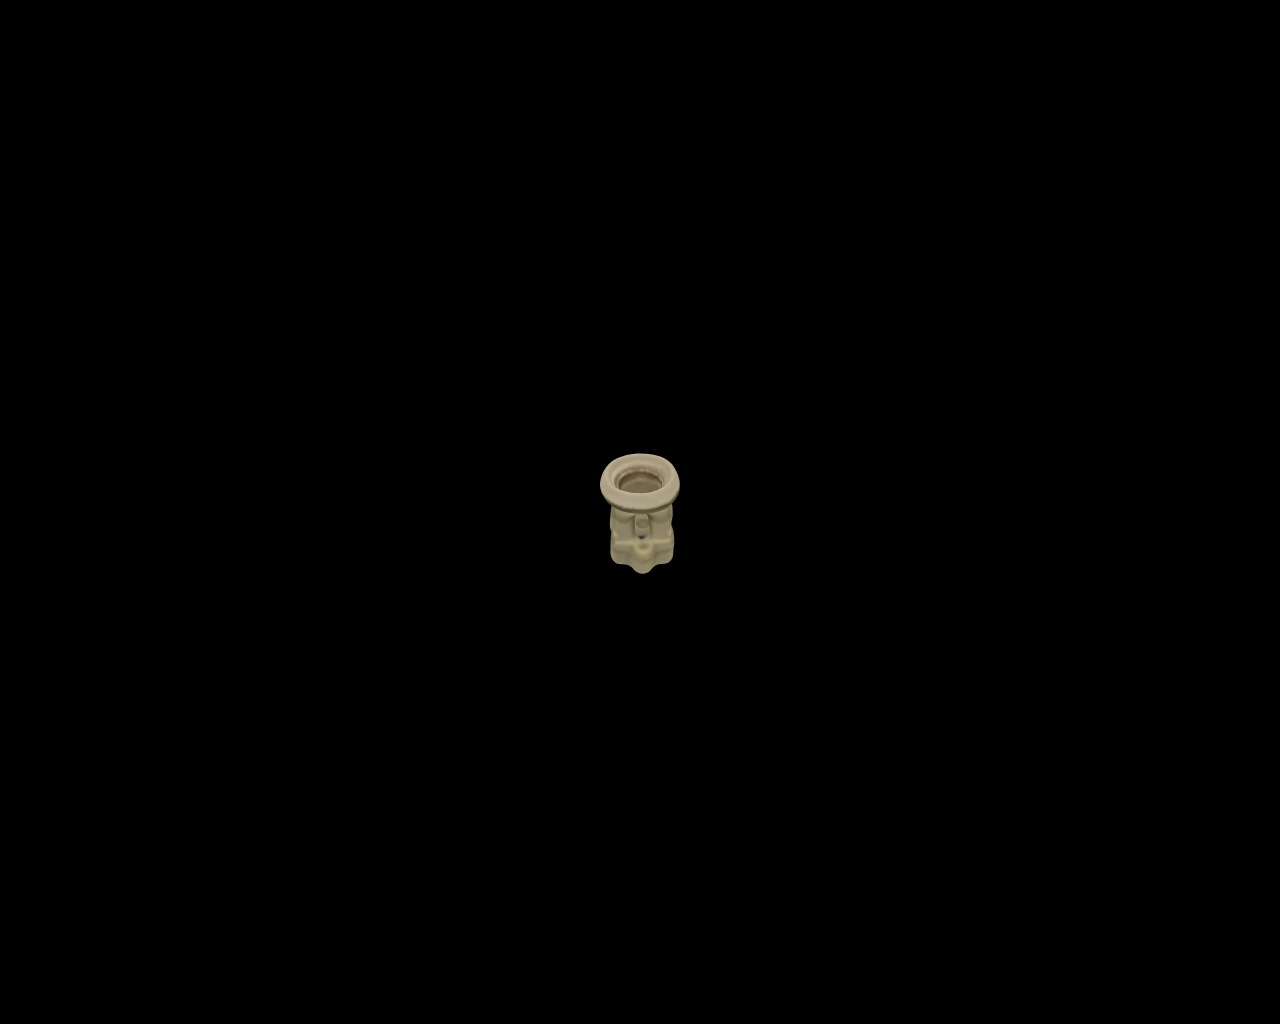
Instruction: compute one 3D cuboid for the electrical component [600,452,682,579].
[{"bbox_3d":[0.001,-0.003,0.650,0.048,0.055,0.066,-2,40,-2],"label":"electrical component"}]
